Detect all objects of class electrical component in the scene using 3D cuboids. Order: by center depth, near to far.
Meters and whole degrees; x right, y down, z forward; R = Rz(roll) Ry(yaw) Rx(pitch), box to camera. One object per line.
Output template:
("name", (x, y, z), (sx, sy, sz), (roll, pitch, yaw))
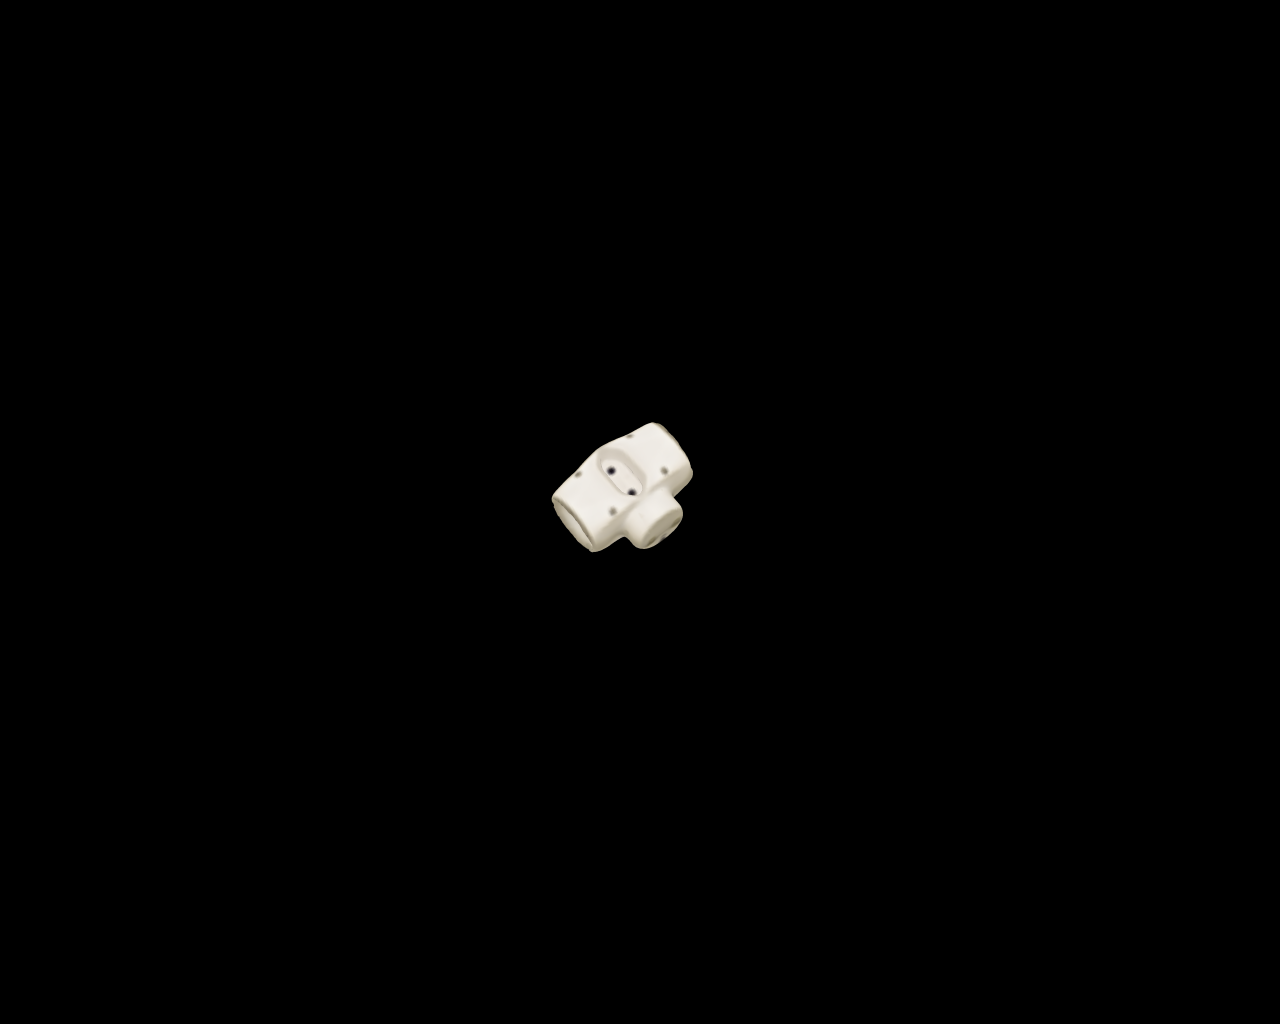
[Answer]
("electrical component", (0.001, -0.003, 0.650), (0.077, 0.079, 0.043), (-37, -19, -15))
